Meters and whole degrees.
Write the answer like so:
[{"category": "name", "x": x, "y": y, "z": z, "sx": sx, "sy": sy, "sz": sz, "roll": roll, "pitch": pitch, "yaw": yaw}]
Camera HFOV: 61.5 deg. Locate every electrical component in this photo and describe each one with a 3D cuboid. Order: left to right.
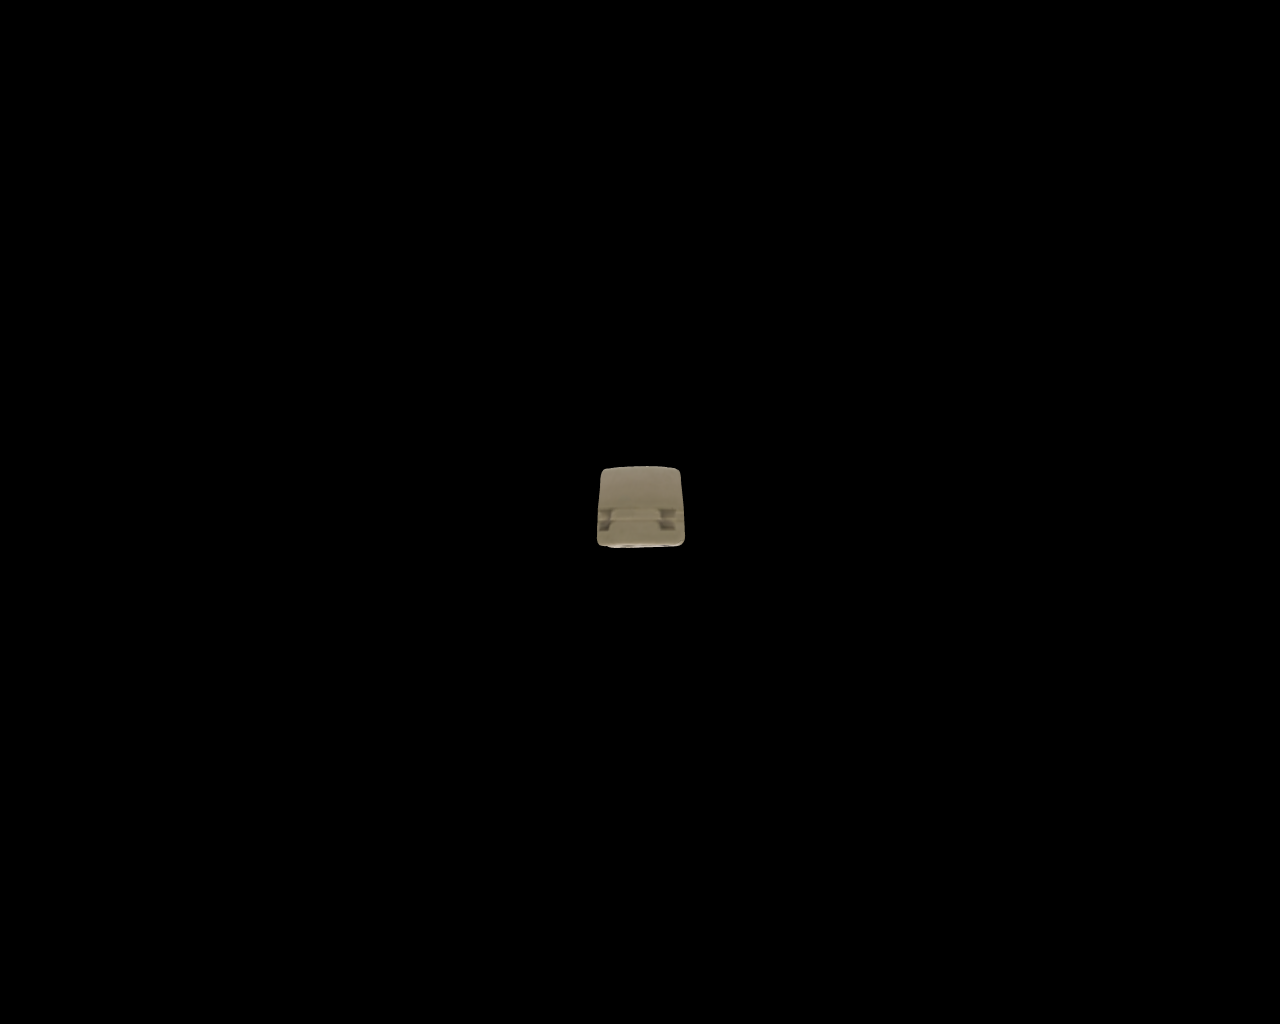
[{"category": "electrical component", "x": 0.001, "y": -0.003, "z": 0.650, "sx": 0.055, "sy": 0.047, "sz": 0.055, "roll": 0, "pitch": -3, "yaw": 0}]
